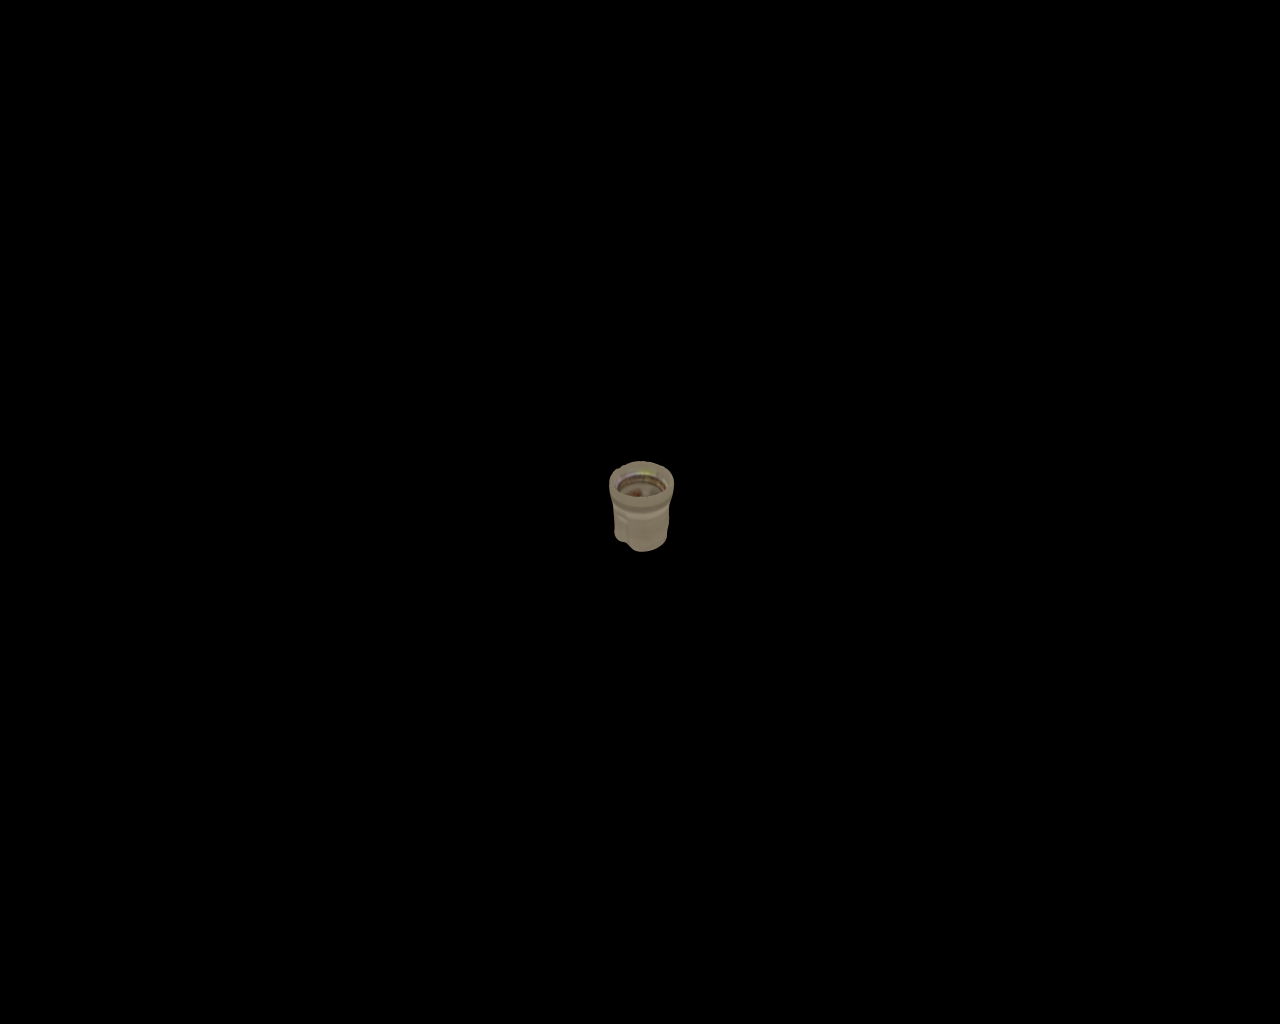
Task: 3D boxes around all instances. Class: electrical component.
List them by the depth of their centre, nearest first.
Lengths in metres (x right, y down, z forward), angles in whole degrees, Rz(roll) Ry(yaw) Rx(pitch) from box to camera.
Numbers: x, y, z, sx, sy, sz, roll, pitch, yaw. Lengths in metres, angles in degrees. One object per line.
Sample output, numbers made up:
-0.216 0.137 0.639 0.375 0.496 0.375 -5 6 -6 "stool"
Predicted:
0.001 -0.003 0.650 0.040 0.046 0.040 0 38 0 "electrical component"
